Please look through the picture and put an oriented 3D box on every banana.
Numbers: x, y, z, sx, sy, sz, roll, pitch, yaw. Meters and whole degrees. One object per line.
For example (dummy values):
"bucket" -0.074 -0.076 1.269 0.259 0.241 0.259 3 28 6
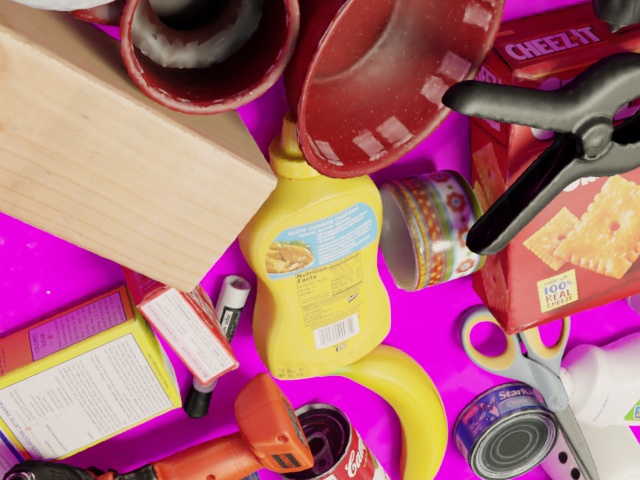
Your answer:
"banana" 0.065 0.138 0.846 0.070 0.037 0.197 -19 131 15

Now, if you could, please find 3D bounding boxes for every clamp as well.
"clamp" 0.149 -0.071 0.633 0.171 0.039 0.120 -30 134 -4

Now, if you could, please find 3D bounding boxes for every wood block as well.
"wood block" -0.136 -0.062 0.574 0.205 0.091 0.090 28 111 -36

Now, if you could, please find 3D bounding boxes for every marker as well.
"marker" -0.074 0.078 0.751 0.020 0.020 0.121 5 122 -26

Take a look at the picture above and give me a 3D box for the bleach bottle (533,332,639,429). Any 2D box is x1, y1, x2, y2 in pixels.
"bleach bottle" 0.299 0.111 0.906 0.250 0.068 0.103 0 123 -20

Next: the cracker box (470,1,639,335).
"cracker box" 0.189 -0.052 0.731 0.164 0.072 0.214 -16 128 -12

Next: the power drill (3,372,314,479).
"power drill" -0.106 0.156 0.730 0.187 0.057 0.184 -23 157 2

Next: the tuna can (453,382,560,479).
"tuna can" 0.158 0.164 0.903 0.086 0.034 0.086 -11 128 -15

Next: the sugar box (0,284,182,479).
"sugar box" -0.189 0.105 0.706 0.176 0.048 0.093 -22 131 -2

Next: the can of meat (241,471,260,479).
"can of meat" -0.067 0.235 0.828 0.057 0.084 0.102 -1 125 -22

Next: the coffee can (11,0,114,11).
"coffee can" -0.121 -0.175 0.463 0.102 0.140 0.103 -11 128 -15

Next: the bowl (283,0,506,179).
"bowl" 0.032 -0.115 0.607 0.161 0.055 0.162 -34 148 -25

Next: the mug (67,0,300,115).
"mug" -0.078 -0.125 0.557 0.117 0.081 0.093 -2 125 -22

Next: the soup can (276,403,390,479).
"soup can" 0.012 0.183 0.833 0.068 0.068 0.102 -31 131 1

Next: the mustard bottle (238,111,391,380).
"mustard bottle" -0.005 0.001 0.696 0.096 0.058 0.191 -20 130 -16

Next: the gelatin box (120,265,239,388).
"gelatin box" -0.091 0.040 0.680 0.030 0.073 0.089 -33 130 1

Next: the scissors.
"scissors" 0.166 0.122 0.844 0.096 0.016 0.202 -11 107 0
